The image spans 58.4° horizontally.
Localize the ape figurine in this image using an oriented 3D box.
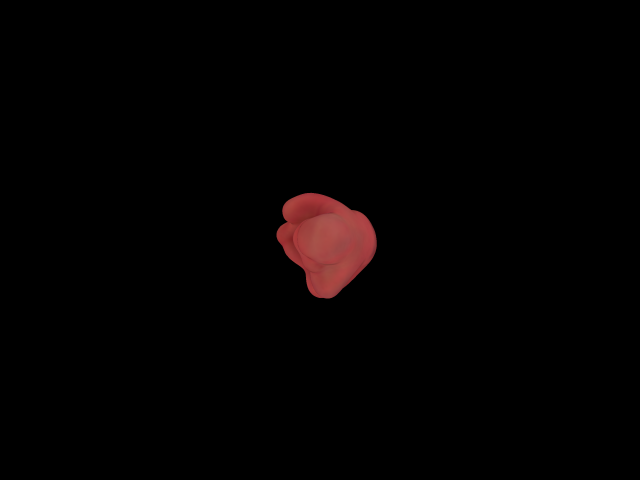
[{"bbox_3d":[0.004,0.001,0.400,0.076,0.092,0.078,0,81,0],"label":"ape figurine"}]
